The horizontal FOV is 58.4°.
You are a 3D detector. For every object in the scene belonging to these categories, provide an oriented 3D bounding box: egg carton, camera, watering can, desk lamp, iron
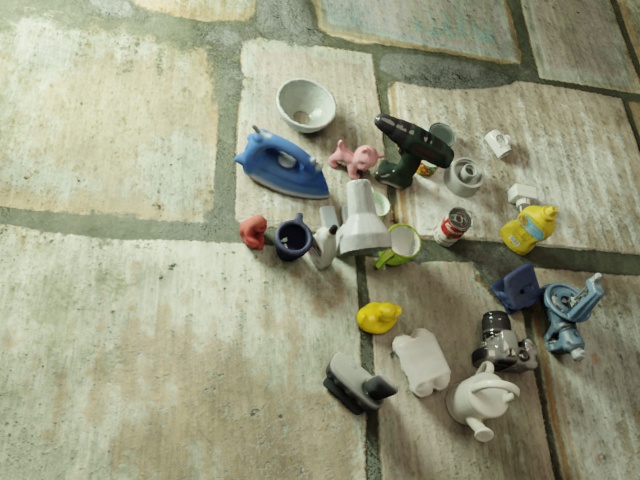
[{"bbox_3d":[0.234,0.282,1.324,0.107,0.069,0.150,-16,70,-22],"label":"egg carton"},{"bbox_3d":[0.450,0.243,1.388,0.143,0.100,0.137,10,63,-12],"label":"camera"},{"bbox_3d":[0.364,0.351,1.257,0.101,0.194,0.173,0,65,-16],"label":"watering can"},{"bbox_3d":[0.080,-0.035,1.351,0.118,0.213,0.203,-4,66,-18],"label":"desk lamp"},{"bbox_3d":[-0.075,-0.197,1.425,0.258,0.141,0.119,25,61,-3],"label":"iron"}]

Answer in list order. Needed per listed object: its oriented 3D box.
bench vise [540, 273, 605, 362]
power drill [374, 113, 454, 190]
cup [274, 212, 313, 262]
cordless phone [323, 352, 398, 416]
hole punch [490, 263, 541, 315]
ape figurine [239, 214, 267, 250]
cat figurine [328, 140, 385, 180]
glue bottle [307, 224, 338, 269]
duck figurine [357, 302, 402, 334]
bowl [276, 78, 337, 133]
[{"bbox_3d":[0.637,0.181,1.405,0.122,0.219,0.207,-12,69,-21],"label":"bench vise"},{"bbox_3d":[0.218,-0.223,1.485,0.230,0.208,0.075,18,61,-7],"label":"power drill"},{"bbox_3d":[-0.068,0.000,1.358,0.092,0.095,0.118,16,61,-8],"label":"cup"},{"bbox_3d":[0.091,0.291,1.212,0.147,0.185,0.094,37,61,4],"label":"cordless phone"},{"bbox_3d":[0.514,0.125,1.470,0.109,0.091,0.101,-25,74,-25],"label":"hole punch"},{"bbox_3d":[-0.150,-0.028,1.349,0.076,0.092,0.078,39,61,5],"label":"ape figurine"},{"bbox_3d":[0.097,-0.221,1.501,0.128,0.117,0.067,29,60,-1],"label":"cat figurine"},{"bbox_3d":[0.012,0.005,1.334,0.037,0.173,0.078,-32,77,-27],"label":"glue bottle"},{"bbox_3d":[0.142,0.174,1.340,0.105,0.086,0.077,-4,66,-18],"label":"duck figurine"},{"bbox_3d":[-0.042,-0.350,1.547,0.168,0.074,0.167,7,63,-13],"label":"bowl"}]
